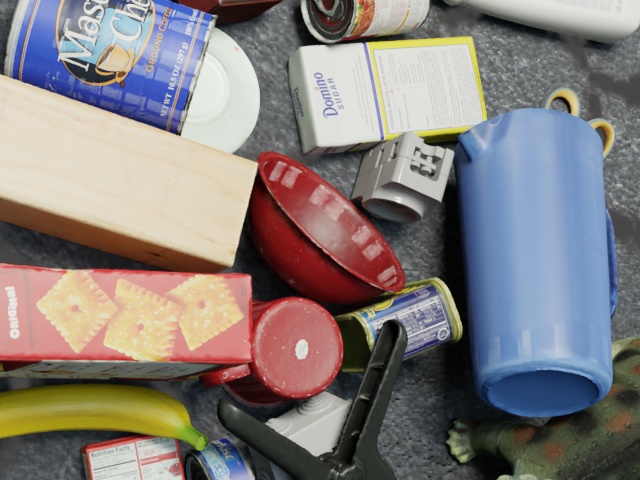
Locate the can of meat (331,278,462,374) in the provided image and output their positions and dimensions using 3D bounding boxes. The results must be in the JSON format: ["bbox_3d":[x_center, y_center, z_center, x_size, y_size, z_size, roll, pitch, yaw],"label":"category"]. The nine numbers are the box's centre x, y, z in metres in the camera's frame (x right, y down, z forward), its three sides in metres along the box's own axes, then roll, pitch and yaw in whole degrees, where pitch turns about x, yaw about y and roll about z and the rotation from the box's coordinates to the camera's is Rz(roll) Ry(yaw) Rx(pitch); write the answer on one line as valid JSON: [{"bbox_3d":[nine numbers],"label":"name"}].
[{"bbox_3d":[0.057,0.075,0.902,0.083,0.102,0.057,-20,91,-23],"label":"can of meat"}]

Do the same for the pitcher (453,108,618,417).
[{"bbox_3d":[0.189,0.023,0.902,0.149,0.145,0.243,0,57,5],"label":"pitcher"}]

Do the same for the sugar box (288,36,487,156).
[{"bbox_3d":[0.062,-0.132,0.971,0.176,0.048,0.093,-7,84,-21],"label":"sugar box"}]

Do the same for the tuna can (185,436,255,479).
[{"bbox_3d":[-0.075,0.199,0.831,0.033,0.086,0.086,-16,88,-23],"label":"tuna can"}]

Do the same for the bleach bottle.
[{"bbox_3d":[0.195,-0.264,1.042,0.250,0.068,0.102,9,78,-20],"label":"bleach bottle"}]

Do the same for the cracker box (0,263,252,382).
[{"bbox_3d":[-0.175,0.062,0.769,0.213,0.164,0.072,4,77,-23],"label":"cracker box"}]

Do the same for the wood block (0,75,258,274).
[{"bbox_3d":[-0.167,-0.043,0.831,0.205,0.091,0.090,18,75,-20],"label":"wood block"}]

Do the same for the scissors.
[{"bbox_3d":[0.209,-0.080,1.041,0.201,0.016,0.096,-30,92,-25],"label":"scissors"}]

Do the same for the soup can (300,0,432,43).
[{"bbox_3d":[0.042,-0.214,0.951,0.102,0.069,0.068,-16,88,-41],"label":"soup can"}]

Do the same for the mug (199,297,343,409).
[{"bbox_3d":[-0.043,0.093,0.866,0.117,0.082,0.093,-16,88,-25],"label":"mug"}]

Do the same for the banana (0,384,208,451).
[{"bbox_3d":[-0.185,0.131,0.806,0.197,0.070,0.037,3,98,-12],"label":"banana"}]

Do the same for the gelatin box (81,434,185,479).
[{"bbox_3d":[-0.143,0.197,0.834,0.073,0.030,0.089,-9,84,-23],"label":"gelatin box"}]

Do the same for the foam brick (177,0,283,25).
[{"bbox_3d":[-0.079,-0.217,0.909,0.078,0.053,0.051,-19,90,-45],"label":"foam brick"}]

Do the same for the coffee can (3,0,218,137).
[{"bbox_3d":[-0.162,-0.147,0.830,0.140,0.103,0.103,17,74,-8],"label":"coffee can"}]

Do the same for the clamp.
[{"bbox_3d":[0.005,0.178,0.823,0.164,0.036,0.210,-15,110,-27],"label":"clamp"}]

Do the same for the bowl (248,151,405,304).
[{"bbox_3d":[-0.006,0.001,0.883,0.162,0.162,0.055,40,107,-13],"label":"bowl"}]
